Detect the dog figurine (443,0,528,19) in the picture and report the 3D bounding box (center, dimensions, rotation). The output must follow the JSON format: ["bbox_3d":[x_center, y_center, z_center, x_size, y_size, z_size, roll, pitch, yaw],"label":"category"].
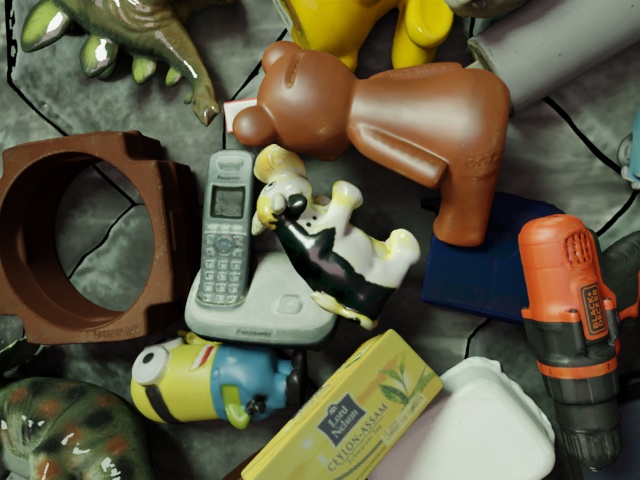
[{"bbox_3d":[0.189,-0.235,0.380,0.191,0.121,0.172,4,74,30],"label":"dog figurine"}]

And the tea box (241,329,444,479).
[{"bbox_3d":[0.017,0.163,0.462,0.068,0.098,0.169,45,68,5],"label":"tea box"}]

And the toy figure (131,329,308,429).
[{"bbox_3d":[-0.101,0.142,0.532,0.180,0.082,0.089,1,93,10],"label":"toy figure"}]

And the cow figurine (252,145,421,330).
[{"bbox_3d":[-0.002,-0.001,0.457,0.167,0.068,0.098,39,62,-5],"label":"cow figurine"}]

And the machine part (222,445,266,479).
[{"bbox_3d":[-0.024,0.279,0.501,0.179,0.056,0.179,3,75,-12],"label":"machine part"}]

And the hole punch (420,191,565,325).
[{"bbox_3d":[0.149,0.015,0.466,0.142,0.092,0.115,11,93,15],"label":"hole punch"}]

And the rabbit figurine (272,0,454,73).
[{"bbox_3d":[0.052,-0.222,0.459,0.173,0.122,0.162,-32,84,-6],"label":"rabbit figurine"}]

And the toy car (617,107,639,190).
[{"bbox_3d":[0.310,-0.106,0.414,0.109,0.103,0.161,27,97,10],"label":"toy car"}]

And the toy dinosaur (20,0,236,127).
[{"bbox_3d":[-0.238,-0.289,0.522,0.198,0.105,0.471,-36,81,16],"label":"toy dinosaur"}]

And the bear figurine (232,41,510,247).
[{"bbox_3d":[0.042,-0.081,0.425,0.196,0.131,0.120,5,57,12],"label":"bear figurine"}]

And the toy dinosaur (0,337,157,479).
[{"bbox_3d":[-0.253,0.197,0.518,0.405,0.131,0.192,15,67,11],"label":"toy dinosaur"}]

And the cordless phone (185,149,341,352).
[{"bbox_3d":[-0.047,0.007,0.511,0.147,0.088,0.184,2,90,12],"label":"cordless phone"}]

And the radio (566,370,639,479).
[{"bbox_3d":[0.326,0.169,0.445,0.230,0.073,0.131,-19,89,11],"label":"radio"}]

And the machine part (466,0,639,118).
[{"bbox_3d":[0.215,-0.178,0.442,0.243,0.079,0.079,-30,87,11],"label":"machine part"}]

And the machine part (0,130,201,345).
[{"bbox_3d":[-0.226,-0.002,0.546,0.202,0.087,0.200,-6,93,11],"label":"machine part"}]
